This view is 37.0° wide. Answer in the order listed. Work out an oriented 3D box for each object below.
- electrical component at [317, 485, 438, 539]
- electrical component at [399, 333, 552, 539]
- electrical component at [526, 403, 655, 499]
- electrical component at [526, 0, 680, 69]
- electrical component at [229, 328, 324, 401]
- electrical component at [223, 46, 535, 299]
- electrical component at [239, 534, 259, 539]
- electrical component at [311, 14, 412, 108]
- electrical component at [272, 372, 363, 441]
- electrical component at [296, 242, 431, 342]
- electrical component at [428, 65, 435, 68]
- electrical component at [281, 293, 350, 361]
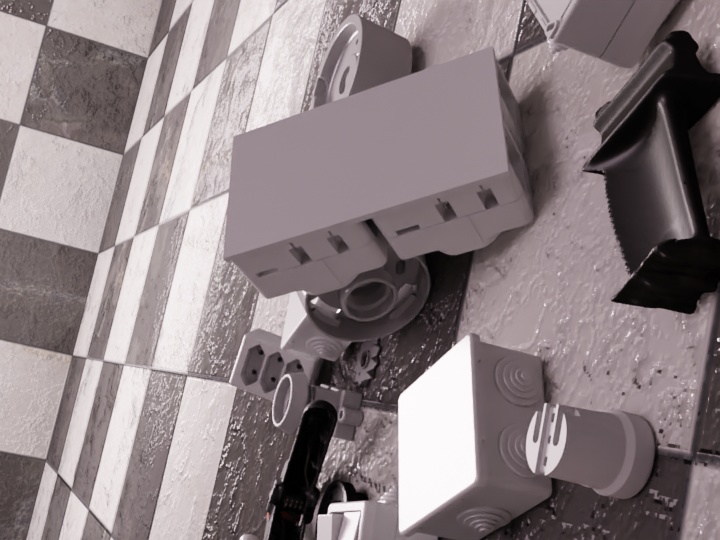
[{"bbox_3d":[0.007,0.180,0.663,0.062,0.061,0.096,151,131,-63],"label":"electrical component"},{"bbox_3d":[0.062,0.096,0.596,0.099,0.048,0.099,130,148,-49],"label":"electrical component"},{"bbox_3d":[0.105,0.082,0.496,0.040,0.046,0.040,-166,90,-71],"label":"electrical component"},{"bbox_3d":[0.134,-0.153,0.570,0.061,0.061,0.096,-102,34,-51],"label":"electrical component"},{"bbox_3d":[-0.066,0.082,0.934,0.077,0.066,0.047,-24,-47,-78],"label":"electrical component"},{"bbox_3d":[0.011,-0.057,0.690,0.186,0.060,0.105,-16,50,19],"label":"electrical component"},{"bbox_3d":[-0.097,0.254,0.910,0.062,0.048,0.048,-88,23,-49],"label":"electrical component"},{"bbox_3d":[0.006,-0.154,0.906,0.108,0.060,0.108,-165,90,-70],"label":"electrical component"},{"bbox_3d":[-0.035,0.106,0.835,0.066,0.055,0.048,180,104,-69],"label":"electrical component"},{"bbox_3d":[0.000,0.000,0.761,0.099,0.099,0.064,-62,30,32],"label":"electrical component"},{"bbox_3d":[0.061,-0.115,0.758,0.055,0.045,0.045,-103,34,-53],"label":"electrical component"},{"bbox_3d":[-0.021,0.015,0.863,0.099,0.048,0.099,128,156,-51],"label":"electrical component"}]
